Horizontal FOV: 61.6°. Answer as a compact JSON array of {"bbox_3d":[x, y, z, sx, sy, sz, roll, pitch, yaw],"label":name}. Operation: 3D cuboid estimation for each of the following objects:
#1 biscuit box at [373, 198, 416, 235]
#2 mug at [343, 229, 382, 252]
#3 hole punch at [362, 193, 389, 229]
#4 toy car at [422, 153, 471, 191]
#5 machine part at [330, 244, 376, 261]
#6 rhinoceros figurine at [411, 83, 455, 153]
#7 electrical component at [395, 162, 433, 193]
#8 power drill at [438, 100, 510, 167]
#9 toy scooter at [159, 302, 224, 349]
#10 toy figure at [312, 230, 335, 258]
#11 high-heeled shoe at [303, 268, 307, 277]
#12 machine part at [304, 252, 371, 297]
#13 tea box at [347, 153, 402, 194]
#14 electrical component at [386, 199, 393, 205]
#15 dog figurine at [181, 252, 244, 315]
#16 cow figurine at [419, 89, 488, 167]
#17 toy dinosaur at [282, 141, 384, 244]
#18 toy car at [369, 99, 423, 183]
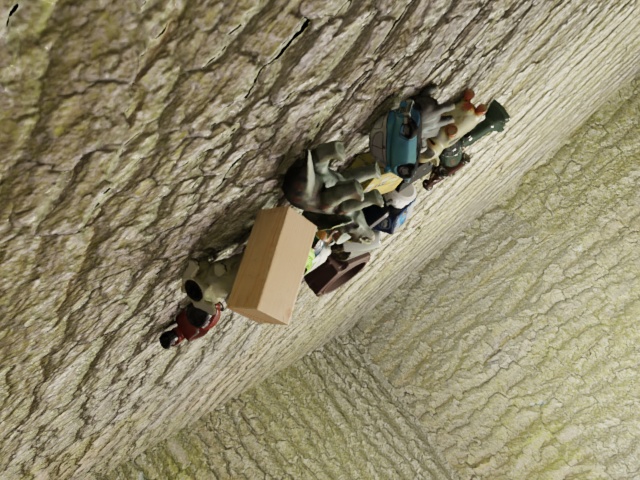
[{"bbox_3d":[0.217,-0.078,1.547,0.202,0.063,0.059,-37,141,-59],"label":"biscuit box"},{"bbox_3d":[0.122,-0.019,1.531,0.107,0.109,0.081,1,-162,8],"label":"mug"},{"bbox_3d":[0.098,-0.088,1.339,0.142,0.092,0.116,-42,-153,18],"label":"hole punch"},{"bbox_3d":[0.388,-0.214,1.663,0.202,0.053,0.089,-30,175,-38],"label":"toy car"},{"bbox_3d":[0.110,0.012,1.668,0.243,0.079,0.079,-19,157,-50],"label":"machine part"},{"bbox_3d":[0.224,-0.249,1.145,0.112,0.073,0.190,-37,165,-4],"label":"rhinoceros figurine"},{"bbox_3d":[0.236,-0.186,1.398,0.115,0.058,0.134,-31,163,-14],"label":"electrical component"},{"bbox_3d":[0.407,-0.283,1.448,0.207,0.086,0.232,-40,167,-2],"label":"power drill"},{"bbox_3d":[-0.297,0.199,1.315,0.184,0.075,0.135,-39,165,19],"label":"toy scooter"},{"bbox_3d":[-0.002,-0.003,1.406,0.057,0.064,0.154,26,118,-31],"label":"toy figure"},{"bbox_3d":[-0.098,0.061,1.291,0.145,0.086,0.248,-33,155,-15],"label":"high-heeled shoe"},{"bbox_3d":[0.061,0.094,1.788,0.201,0.087,0.201,-19,158,-50],"label":"machine part"},{"bbox_3d":[0.130,-0.152,1.235,0.169,0.068,0.098,-22,160,-47],"label":"tea box"},{"bbox_3d":[0.138,-0.092,1.446,0.102,0.078,0.045,-33,142,-38],"label":"electrical component"},{"bbox_3d":[-0.177,0.062,1.120,0.173,0.121,0.190,5,-156,30],"label":"dog figurine"},{"bbox_3d":[0.295,-0.255,1.278,0.195,0.085,0.127,-40,167,-10],"label":"cow figurine"},{"bbox_3d":[0.003,-0.095,1.032,0.192,0.131,0.404,-21,158,24],"label":"toy dinosaur"},{"bbox_3d":[0.148,-0.196,1.062,0.161,0.103,0.109,78,24,-48],"label":"toy car"}]
